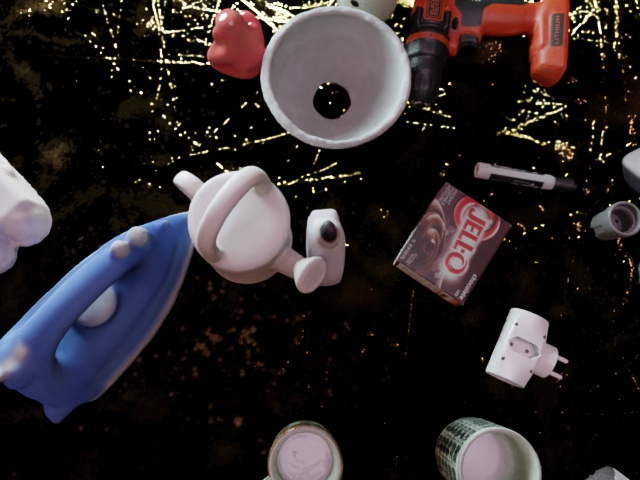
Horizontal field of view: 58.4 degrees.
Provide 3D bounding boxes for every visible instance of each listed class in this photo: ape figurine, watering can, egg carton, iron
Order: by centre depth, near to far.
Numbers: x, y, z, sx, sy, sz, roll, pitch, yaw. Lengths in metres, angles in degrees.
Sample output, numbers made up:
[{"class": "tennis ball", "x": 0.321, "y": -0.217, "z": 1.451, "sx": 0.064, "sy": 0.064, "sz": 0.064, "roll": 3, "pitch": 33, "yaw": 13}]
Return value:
[{"class": "watering can", "x": -0.071, "y": -0.014, "z": 0.566, "sx": 0.173, "sy": 0.194, "sz": 0.101, "roll": 15, "pitch": 80, "yaw": 0}, {"class": "iron", "x": -0.223, "y": 0.056, "z": 0.574, "sx": 0.118, "sy": 0.141, "sz": 0.258, "roll": 38, "pitch": 81, "yaw": 4}, {"class": "egg carton", "x": -0.368, "y": -0.038, "z": 0.620, "sx": 0.150, "sy": 0.069, "sz": 0.107, "roll": 43, "pitch": 81, "yaw": 5}, {"class": "ape figurine", "x": -0.097, "y": -0.231, "z": 0.654, "sx": 0.078, "sy": 0.092, "sz": 0.076, "roll": -34, "pitch": 83, "yaw": -8}]

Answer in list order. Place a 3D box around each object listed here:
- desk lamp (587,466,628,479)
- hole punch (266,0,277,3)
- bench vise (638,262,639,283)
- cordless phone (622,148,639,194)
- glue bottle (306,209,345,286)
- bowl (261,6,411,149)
[{"class": "desk lamp", "x": 0.277, "y": 0.301, "z": 0.518, "sx": 0.203, "sy": 0.213, "sz": 0.118, "roll": 40, "pitch": 81, "yaw": 5}, {"class": "hole punch", "x": -0.065, "y": -0.363, "z": 0.679, "sx": 0.108, "sy": 0.091, "sz": 0.101, "roll": 38, "pitch": 81, "yaw": 4}, {"class": "bench vise", "x": 0.391, "y": 0.069, "z": 0.560, "sx": 0.121, "sy": 0.219, "sz": 0.207, "roll": -8, "pitch": 80, "yaw": -4}, {"class": "cordless phone", "x": 0.434, "y": -0.095, "z": 0.608, "sx": 0.147, "sy": 0.185, "sz": 0.094, "roll": -24, "pitch": 82, "yaw": -6}, {"class": "glue bottle", "x": 0.005, "y": 0.002, "z": 0.578, "sx": 0.037, "sy": 0.173, "sz": 0.078, "roll": -6, "pitch": 80, "yaw": -3}, {"class": "bowl", "x": 0.017, "y": -0.176, "z": 0.659, "sx": 0.167, "sy": 0.074, "sz": 0.167, "roll": 0, "pitch": 80, "yaw": -3}]
